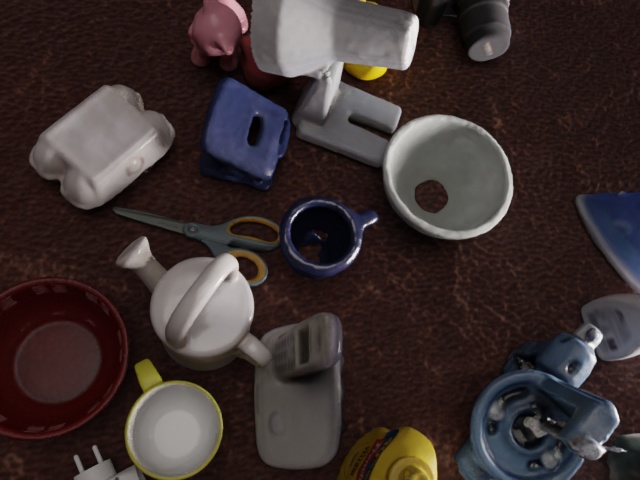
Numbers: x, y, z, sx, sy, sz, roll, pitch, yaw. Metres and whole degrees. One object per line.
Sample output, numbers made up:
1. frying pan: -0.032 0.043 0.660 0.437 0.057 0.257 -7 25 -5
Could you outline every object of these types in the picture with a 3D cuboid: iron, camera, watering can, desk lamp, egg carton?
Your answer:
1. iron: 0.459 0.005 0.719 0.258 0.141 0.119 40 69 5
2. camera: 0.218 -0.335 0.813 0.143 0.100 0.137 0 71 -10
3. watering can: -0.123 0.066 0.565 0.173 0.194 0.101 16 69 -4
4. desk lamp: 0.019 -0.207 0.673 0.203 0.213 0.118 20 69 -3
5. egg carton: -0.250 -0.109 0.668 0.107 0.069 0.150 40 69 5

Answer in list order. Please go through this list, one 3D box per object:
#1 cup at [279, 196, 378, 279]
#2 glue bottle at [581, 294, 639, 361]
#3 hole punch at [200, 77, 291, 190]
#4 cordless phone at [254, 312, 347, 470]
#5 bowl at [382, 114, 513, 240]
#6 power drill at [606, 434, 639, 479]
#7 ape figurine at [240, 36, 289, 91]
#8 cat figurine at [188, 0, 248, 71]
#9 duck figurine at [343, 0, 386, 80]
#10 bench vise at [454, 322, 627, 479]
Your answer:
1. cup: 0.006 0.002 0.663 0.118 0.095 0.091 -22 76 -16
2. glue bottle: 0.372 0.091 0.657 0.037 0.173 0.078 -11 73 -13
3. hole punch: -0.088 -0.128 0.692 0.101 0.091 0.109 14 69 -5
4. cordless phone: -0.014 0.148 0.561 0.094 0.185 0.147 -2 72 -10
5. bowl: 0.151 -0.069 0.725 0.167 0.074 0.167 3 71 -9
6. power drill: 0.419 0.239 0.596 0.230 0.208 0.075 -2 72 -11
7. ape figurine: -0.068 -0.243 0.735 0.078 0.092 0.076 32 69 2
8. cat figurine: -0.128 -0.276 0.721 0.067 0.117 0.128 8 70 -7
9. duck figurine: 0.062 -0.278 0.773 0.077 0.086 0.104 -17 75 -15
10. bench vise: 0.231 0.158 0.584 0.121 0.219 0.207 25 69 -1
